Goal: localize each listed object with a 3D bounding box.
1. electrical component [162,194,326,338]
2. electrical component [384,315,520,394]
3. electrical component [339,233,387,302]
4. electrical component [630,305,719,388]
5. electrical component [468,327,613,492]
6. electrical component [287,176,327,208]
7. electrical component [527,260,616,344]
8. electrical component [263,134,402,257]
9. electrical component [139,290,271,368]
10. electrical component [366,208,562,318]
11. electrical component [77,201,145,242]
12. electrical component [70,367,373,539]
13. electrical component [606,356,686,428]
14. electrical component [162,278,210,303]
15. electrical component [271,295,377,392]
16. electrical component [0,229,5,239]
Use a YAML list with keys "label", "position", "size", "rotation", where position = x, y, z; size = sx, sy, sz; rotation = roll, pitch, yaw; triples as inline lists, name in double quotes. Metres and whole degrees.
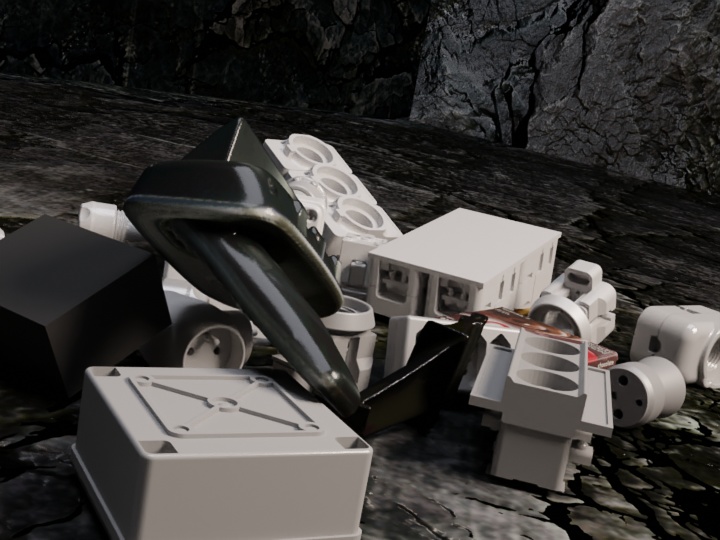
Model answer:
- label: "electrical component"
  position: [-0.086, -0.008, 0.798]
  size: [0.109, 0.108, 0.056]
  rotation: [10, 9, -1]
- label: "electrical component"
  position: [0.057, 0.060, 0.746]
  size: [0.083, 0.047, 0.076]
  rotation: [8, -7, -16]
- label: "electrical component"
  position: [0.000, 0.000, 0.962]
  size: [0.048, 0.055, 0.066]
  rotation: [11, 12, 4]
- label: "electrical component"
  position: [0.283, 0.064, 0.904]
  size: [0.095, 0.053, 0.059]
  rotation: [1, 15, -38]
- label: "electrical component"
  position: [0.108, 0.082, 0.648]
  size: [0.079, 0.063, 0.121]
  rotation: [12, 12, 10]
- label: "electrical component"
  position: [-0.058, -0.056, 0.970]
  size: [0.048, 0.048, 0.062]
  rotation: [12, 19, 9]
- label: "electrical component"
  position: [0.175, 0.039, 0.895]
  size: [0.058, 0.078, 0.057]
  rotation: [18, 35, 35]
- label: "electrical component"
  position: [-0.036, -0.066, 1.078]
  size: [0.089, 0.061, 0.150]
  rotation: [-1, 43, -42]
- label: "electrical component"
  position: [-0.096, 0.045, 0.697]
  size: [0.079, 0.044, 0.077]
  rotation: [1, 15, -36]
- label: "electrical component"
  position: [0.095, 0.003, 0.962]
  size: [0.105, 0.060, 0.186]
  rotation: [16, 22, 26]
- label: "electrical component"
  position: [-0.227, -0.038, 0.983]
  size: [0.062, 0.043, 0.043]
  rotation: [8, 12, -16]
- label: "electrical component"
  position: [-0.066, 0.087, 0.495]
  size: [0.109, 0.056, 0.109]
  rotation: [4, 13, -28]
- label: "electrical component"
  position: [0.195, 0.085, 0.752]
  size: [0.045, 0.045, 0.055]
  rotation: [20, 16, 39]
- label: "electrical component"
  position: [-0.138, 0.026, 0.752]
  size: [0.062, 0.043, 0.043]
  rotation: [9, 12, -1]
- label: "electrical component"
  position: [-0.022, 0.048, 0.713]
  size: [0.058, 0.057, 0.078]
  rotation: [20, 15, 38]
- label: "electrical component"
  position: [-0.288, -0.008, 0.758]
  size: [0.057, 0.058, 0.078]
  rotation: [6, 12, -34]
